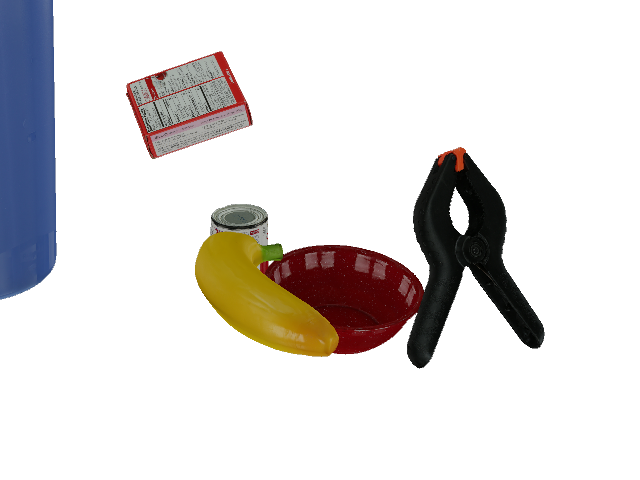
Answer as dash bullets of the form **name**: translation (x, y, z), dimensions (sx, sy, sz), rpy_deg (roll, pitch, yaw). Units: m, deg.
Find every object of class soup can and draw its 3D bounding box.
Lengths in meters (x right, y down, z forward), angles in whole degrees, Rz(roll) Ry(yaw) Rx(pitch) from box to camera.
- **soup can**: translation (-0.095, 0.016, 1.259), dimensions (0.068, 0.102, 0.068), rpy_deg (0, 25, 0)

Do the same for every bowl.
- **bowl**: translation (0.021, 0.066, 1.076), dimensions (0.162, 0.055, 0.162), rpy_deg (4, 29, -2)

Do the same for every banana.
- **banana**: translation (-0.042, 0.026, 0.667), dimensions (0.069, 0.037, 0.198), rpy_deg (-4, 18, -11)

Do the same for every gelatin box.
- **gelatin box**: translation (-0.110, -0.112, 0.883), dimensions (0.089, 0.073, 0.030), rpy_deg (-21, -41, -7)

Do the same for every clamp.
- **clamp**: translation (0.105, 0.017, 0.833), dimensions (0.120, 0.171, 0.039), rpy_deg (-16, -2, -30)

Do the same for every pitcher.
- **pitcher**: translation (-0.236, -0.083, 0.668), dimensions (0.149, 0.243, 0.145), rpy_deg (-3, 26, -12)
